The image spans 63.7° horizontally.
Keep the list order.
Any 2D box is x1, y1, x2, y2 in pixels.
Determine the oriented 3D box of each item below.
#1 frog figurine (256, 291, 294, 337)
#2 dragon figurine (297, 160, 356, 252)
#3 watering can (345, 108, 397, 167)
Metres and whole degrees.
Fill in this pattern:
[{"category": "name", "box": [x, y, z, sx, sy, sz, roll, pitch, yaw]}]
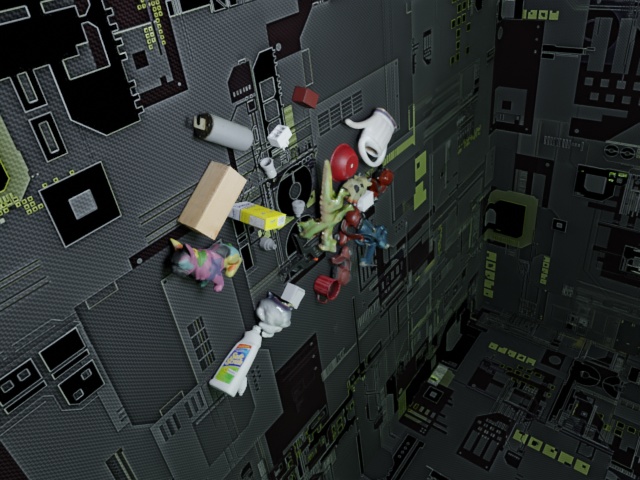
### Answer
[{"category": "frog figurine", "box": [-0.178, 0.290, 1.904, 0.136, 0.123, 0.159, 29, 90, -23]}, {"category": "dragon figurine", "box": [0.006, -0.101, 2.001, 0.246, 0.123, 0.401, -47, 138, -20]}, {"category": "watering can", "box": [0.215, -0.451, 2.123, 0.227, 0.104, 0.341, -62, 145, -16]}]
